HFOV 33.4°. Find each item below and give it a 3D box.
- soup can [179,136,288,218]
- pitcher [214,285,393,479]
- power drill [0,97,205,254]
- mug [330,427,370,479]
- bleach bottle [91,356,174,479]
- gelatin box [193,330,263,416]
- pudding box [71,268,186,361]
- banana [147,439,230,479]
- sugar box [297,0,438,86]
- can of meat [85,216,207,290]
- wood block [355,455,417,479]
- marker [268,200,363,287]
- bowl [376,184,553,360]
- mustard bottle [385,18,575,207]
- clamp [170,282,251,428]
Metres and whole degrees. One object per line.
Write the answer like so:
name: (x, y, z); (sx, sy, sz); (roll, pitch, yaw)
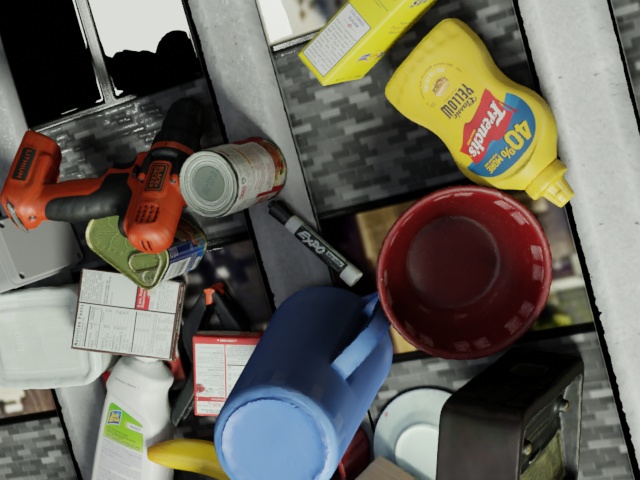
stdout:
soup can: (-0.085, -0.063, 1.062); (0.069, 0.102, 0.068); (6, 105, 25)
pitcher: (-0.007, 0.132, 0.983); (0.145, 0.242, 0.149); (4, 106, 11)
power drill: (-0.216, -0.072, 1.085); (0.188, 0.184, 0.057); (1, 144, 15)
mug: (-0.006, 0.234, 1.102); (0.093, 0.081, 0.117); (46, 117, 10)
bleach bottle: (-0.204, 0.233, 1.213); (0.103, 0.068, 0.251); (16, 106, 21)
gelatin box: (-0.094, 0.141, 1.117); (0.073, 0.030, 0.089); (1, 100, 7)
pudding box: (-0.207, 0.081, 1.154); (0.113, 0.039, 0.090); (7, 85, 1)
banana: (-0.094, 0.265, 1.162); (0.198, 0.069, 0.037); (35, 158, 8)
sugar box: (0.067, -0.214, 0.957); (0.176, 0.093, 0.048); (-40, 84, 28)
can of meat: (-0.182, 0.000, 1.135); (0.102, 0.083, 0.057); (36, 114, 16)
wood block: (0.109, 0.314, 1.026); (0.206, 0.090, 0.090); (30, 129, 22)
marker: (-0.007, 0.001, 1.085); (0.121, 0.020, 0.020); (41, 116, 12)
bowl: (0.128, 0.026, 0.981); (0.162, 0.055, 0.162); (-1, 100, -5)
mustard bottle: (0.154, -0.103, 0.959); (0.192, 0.058, 0.096); (46, 114, 10)
clamp: (-0.119, 0.134, 1.158); (0.120, 0.039, 0.171); (-8, 96, 15)
